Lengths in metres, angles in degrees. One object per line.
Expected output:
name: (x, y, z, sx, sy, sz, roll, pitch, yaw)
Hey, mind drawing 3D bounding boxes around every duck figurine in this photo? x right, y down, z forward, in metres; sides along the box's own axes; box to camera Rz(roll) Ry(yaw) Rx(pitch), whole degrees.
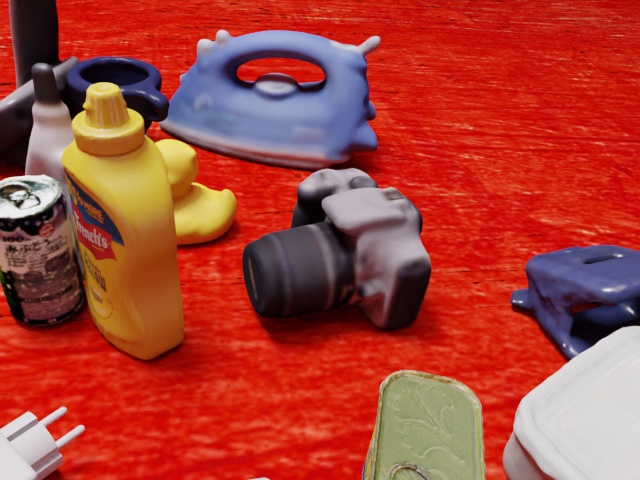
duck figurine: (-0.128, -0.049, 0.520, 0.104, 0.086, 0.077, 7, 38, -1)

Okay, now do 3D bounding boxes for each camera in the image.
camera: (0.004, 0.002, 0.469, 0.137, 0.101, 0.142, -11, 42, -23)

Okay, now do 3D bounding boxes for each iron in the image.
iron: (-0.056, -0.173, 0.647, 0.258, 0.141, 0.118, 6, 38, -3)

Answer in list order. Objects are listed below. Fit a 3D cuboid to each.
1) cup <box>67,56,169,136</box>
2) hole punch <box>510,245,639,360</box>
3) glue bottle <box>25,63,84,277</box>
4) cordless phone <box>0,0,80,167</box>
cup: (-0.201, -0.129, 0.602, 0.117, 0.095, 0.092, 26, 42, 22)
hole punch: (0.231, 0.037, 0.474, 0.109, 0.091, 0.101, -8, 41, -20)
glue bottle: (-0.196, -0.051, 0.439, 0.078, 0.173, 0.037, 24, 41, 20)
cordless phone: (-0.301, -0.177, 0.571, 0.094, 0.185, 0.147, 9, 38, 1)
